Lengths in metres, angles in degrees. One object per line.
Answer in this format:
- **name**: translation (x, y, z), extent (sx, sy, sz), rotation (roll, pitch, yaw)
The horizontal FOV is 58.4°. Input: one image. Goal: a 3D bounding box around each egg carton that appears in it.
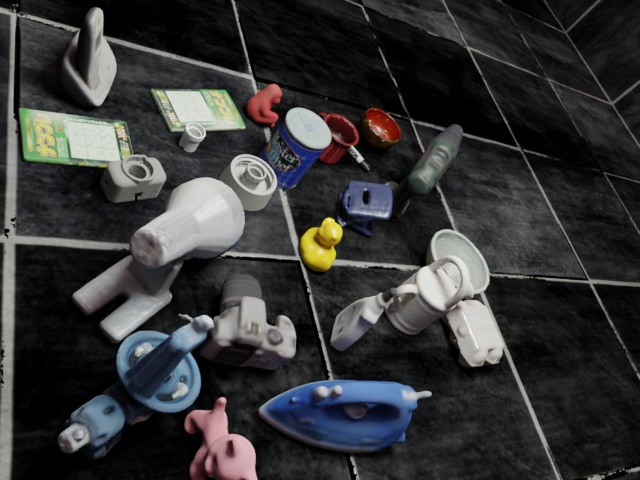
- **egg carton**: translation (0.322, 0.198, 1.217), extent (0.107, 0.069, 0.150), rotation (2, 57, -36)

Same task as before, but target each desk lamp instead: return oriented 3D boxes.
- **desk lamp**: translation (-0.227, 0.022, 0.834), extent (0.118, 0.213, 0.204), rotation (44, 43, 0)

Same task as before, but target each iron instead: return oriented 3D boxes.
- **iron**: translation (0.046, 0.261, 0.909), extent (0.259, 0.141, 0.118), rotation (12, 51, -30)

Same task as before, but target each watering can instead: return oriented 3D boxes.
- **watering can**: translation (0.226, 0.100, 1.129), extent (0.173, 0.193, 0.101), rotation (-19, 70, -44)

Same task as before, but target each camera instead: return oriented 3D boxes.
- **camera**: translation (-0.110, 0.126, 0.925), extent (0.143, 0.100, 0.136), rotation (17, 49, -26)

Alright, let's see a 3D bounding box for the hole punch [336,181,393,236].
- **hole punch**: translation (0.096, -0.077, 1.243), extent (0.101, 0.091, 0.108), rotation (24, 47, -20)

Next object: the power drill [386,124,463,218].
- **power drill**: translation (0.229, -0.153, 1.316), extent (0.076, 0.208, 0.230), rotation (40, 43, -5)

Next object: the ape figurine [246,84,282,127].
- **ape figurine**: translation (-0.115, -0.303, 1.257), extent (0.076, 0.092, 0.077), rotation (18, 49, -26)

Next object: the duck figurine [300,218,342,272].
- **duck figurine**: translation (0.010, 0.004, 1.120), extent (0.078, 0.086, 0.104), rotation (21, 48, -23)

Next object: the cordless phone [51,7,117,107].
- **cordless phone**: translation (-0.396, -0.342, 1.008), extent (0.094, 0.184, 0.147), rotation (20, 48, -24)

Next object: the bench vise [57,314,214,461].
- **bench vise**: translation (-0.213, 0.186, 0.714), extent (0.122, 0.219, 0.207), rotation (36, 44, -9)

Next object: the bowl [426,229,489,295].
- **bowl**: translation (0.297, 0.064, 1.298), extent (0.168, 0.074, 0.167), rotation (20, 48, -24)

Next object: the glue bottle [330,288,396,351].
- **glue bottle**: translation (0.080, 0.131, 1.011), extent (0.037, 0.172, 0.078), rotation (32, 44, -13)

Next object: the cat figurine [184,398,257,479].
- **cat figurine**: translation (-0.130, 0.279, 0.779), extent (0.067, 0.117, 0.127), rotation (4, 56, -35)

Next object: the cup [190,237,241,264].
- **cup**: translation (-0.196, -0.014, 0.972), extent (0.092, 0.094, 0.117), rotation (-1, 59, -37)
